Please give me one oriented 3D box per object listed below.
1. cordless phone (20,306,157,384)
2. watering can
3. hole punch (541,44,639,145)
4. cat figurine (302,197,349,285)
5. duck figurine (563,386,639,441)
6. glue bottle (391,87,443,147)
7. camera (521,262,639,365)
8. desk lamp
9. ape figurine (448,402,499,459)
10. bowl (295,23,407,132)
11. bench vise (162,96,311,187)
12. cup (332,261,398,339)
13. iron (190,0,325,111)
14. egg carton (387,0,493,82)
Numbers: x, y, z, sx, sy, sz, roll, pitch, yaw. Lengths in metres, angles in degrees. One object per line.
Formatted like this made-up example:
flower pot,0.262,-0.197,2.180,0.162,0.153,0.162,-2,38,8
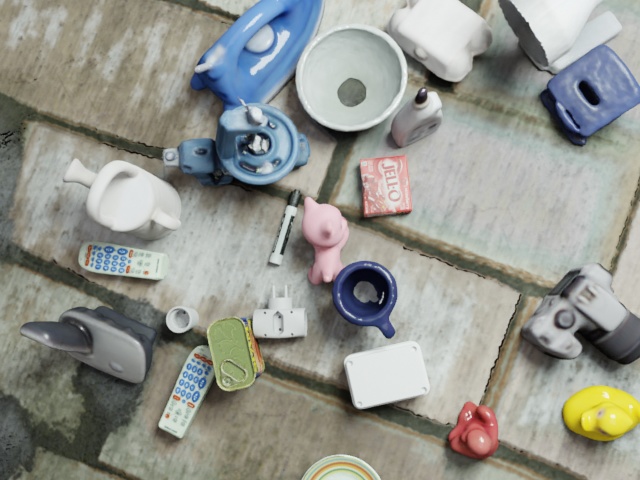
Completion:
cordless phone,-0.328,0.153,0.817,0.147,0.185,0.094,18,86,7
watering can,-0.288,-0.060,0.830,0.172,0.194,0.101,5,85,6
hole punch,0.395,-0.210,0.838,0.101,0.091,0.108,-33,82,1
cat figurine,0.008,0.003,0.837,0.067,0.118,0.128,-3,84,5
duck figurine,0.402,0.246,0.794,0.104,0.086,0.077,-7,84,4
glue bottle,0.141,-0.182,0.816,0.078,0.173,0.037,-26,82,2
camera,0.382,0.121,0.801,0.136,0.101,0.143,42,89,8
desk lamp,0.341,-0.320,0.792,0.203,0.213,0.118,-33,82,1
ape figurine,0.220,0.276,0.804,0.078,0.092,0.076,-26,82,2
bowl,0.049,-0.239,0.879,0.167,0.075,0.167,0,84,5
bench vise,-0.124,-0.125,0.809,0.207,0.220,0.121,-25,82,2
cup,0.073,0.089,0.834,0.091,0.095,0.118,-33,82,1
iron,-0.089,-0.311,0.865,0.118,0.141,0.258,42,89,8
egg carton,0.182,-0.317,0.878,0.150,0.069,0.107,38,89,7
